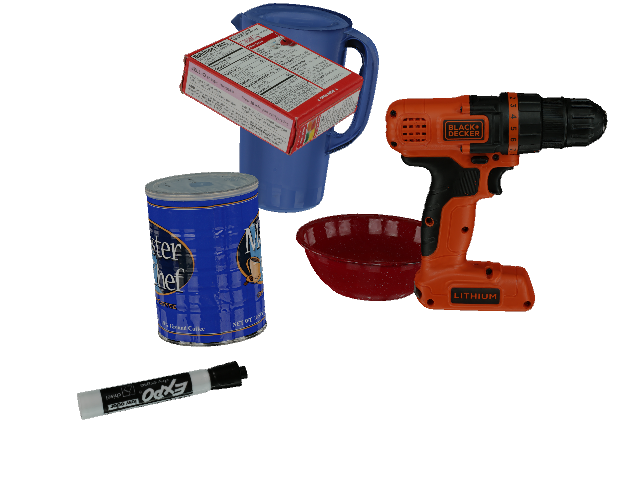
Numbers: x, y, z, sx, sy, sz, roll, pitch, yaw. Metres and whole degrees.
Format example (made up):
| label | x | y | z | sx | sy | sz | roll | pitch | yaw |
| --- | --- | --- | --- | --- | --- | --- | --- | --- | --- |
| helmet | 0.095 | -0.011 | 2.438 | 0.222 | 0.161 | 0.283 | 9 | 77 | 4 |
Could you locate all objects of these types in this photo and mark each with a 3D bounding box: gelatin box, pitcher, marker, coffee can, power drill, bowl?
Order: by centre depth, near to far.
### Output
| label | x | y | z | sx | sy | sz | roll | pitch | yaw |
| --- | --- | --- | --- | --- | --- | --- | --- | --- | --- |
| gelatin box | -0.030 | -0.096 | 0.661 | 0.089 | 0.030 | 0.073 | 31 | 42 | 21 |
| marker | -0.111 | 0.106 | 0.760 | 0.121 | 0.020 | 0.020 | -10 | 3 | -17 |
| power drill | 0.149 | -0.034 | 0.920 | 0.184 | 0.188 | 0.057 | 1 | 16 | 9 |
| coffee can | -0.104 | 0.015 | 0.981 | 0.103 | 0.140 | 0.103 | -3 | 14 | 0 |
| bowl | 0.055 | 0.021 | 1.102 | 0.162 | 0.055 | 0.162 | 2 | 18 | -1 |
| pitcher | -0.029 | -0.160 | 1.307 | 0.144 | 0.243 | 0.149 | -6 | 27 | -25 |
